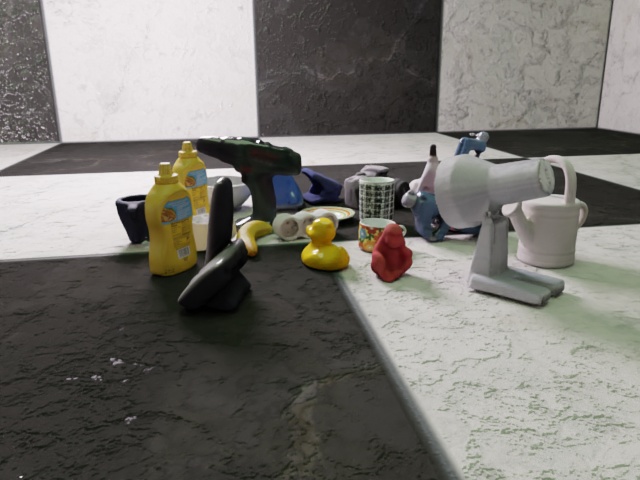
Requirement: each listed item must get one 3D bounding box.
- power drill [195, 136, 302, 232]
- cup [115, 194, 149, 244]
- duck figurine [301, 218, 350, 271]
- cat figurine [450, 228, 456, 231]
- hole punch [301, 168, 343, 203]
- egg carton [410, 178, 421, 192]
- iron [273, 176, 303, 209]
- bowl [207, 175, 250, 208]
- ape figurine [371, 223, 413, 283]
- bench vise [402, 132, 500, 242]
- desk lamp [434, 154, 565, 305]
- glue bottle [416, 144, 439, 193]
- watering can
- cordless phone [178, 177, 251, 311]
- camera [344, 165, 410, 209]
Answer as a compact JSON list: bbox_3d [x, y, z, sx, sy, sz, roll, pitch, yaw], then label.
[{"bbox_3d":[-0.154,-0.126,1.264,0.229,0.208,0.075,-2,17,-5],"label":"power drill"},{"bbox_3d":[-0.370,-0.038,1.175,0.092,0.095,0.117,-2,17,-6],"label":"cup"},{"bbox_3d":[0.010,0.004,1.037,0.078,0.086,0.104,-14,21,-37],"label":"duck figurine"},{"bbox_3d":[0.306,-0.091,1.293,0.067,0.118,0.128,10,19,31],"label":"cat figurine"},{"bbox_3d":[0.005,-0.151,1.552,0.101,0.091,0.108,-7,18,-20],"label":"hole punch"},{"bbox_3d":[0.305,-0.124,1.489,0.149,0.069,0.107,10,20,33],"label":"egg carton"},{"bbox_3d":[-0.104,-0.164,1.510,0.118,0.141,0.258,-1,16,0],"label":"iron"},{"bbox_3d":[-0.249,-0.118,1.476,0.167,0.075,0.167,0,16,0],"label":"bowl"},{"bbox_3d":[0.122,0.017,0.978,0.078,0.092,0.076,-4,17,-11],"label":"ape figurine"},{"bbox_3d":[0.279,-0.108,1.170,0.208,0.220,0.121,-9,19,-26],"label":"bench vise"},{"bbox_3d":[0.286,-0.029,0.914,0.202,0.214,0.118,14,22,40],"label":"desk lamp"},{"bbox_3d":[0.268,-0.142,1.368,0.078,0.173,0.037,7,18,23],"label":"glue bottle"},{"bbox_3d":[0.409,-0.054,1.028,0.173,0.194,0.100,-15,22,-41],"label":"watering can"},{"bbox_3d":[-0.161,0.004,0.867,0.094,0.185,0.147,0,17,2],"label":"cordless phone"},{"bbox_3d":[0.154,-0.138,1.484,0.136,0.101,0.144,13,21,39],"label":"camera"}]
